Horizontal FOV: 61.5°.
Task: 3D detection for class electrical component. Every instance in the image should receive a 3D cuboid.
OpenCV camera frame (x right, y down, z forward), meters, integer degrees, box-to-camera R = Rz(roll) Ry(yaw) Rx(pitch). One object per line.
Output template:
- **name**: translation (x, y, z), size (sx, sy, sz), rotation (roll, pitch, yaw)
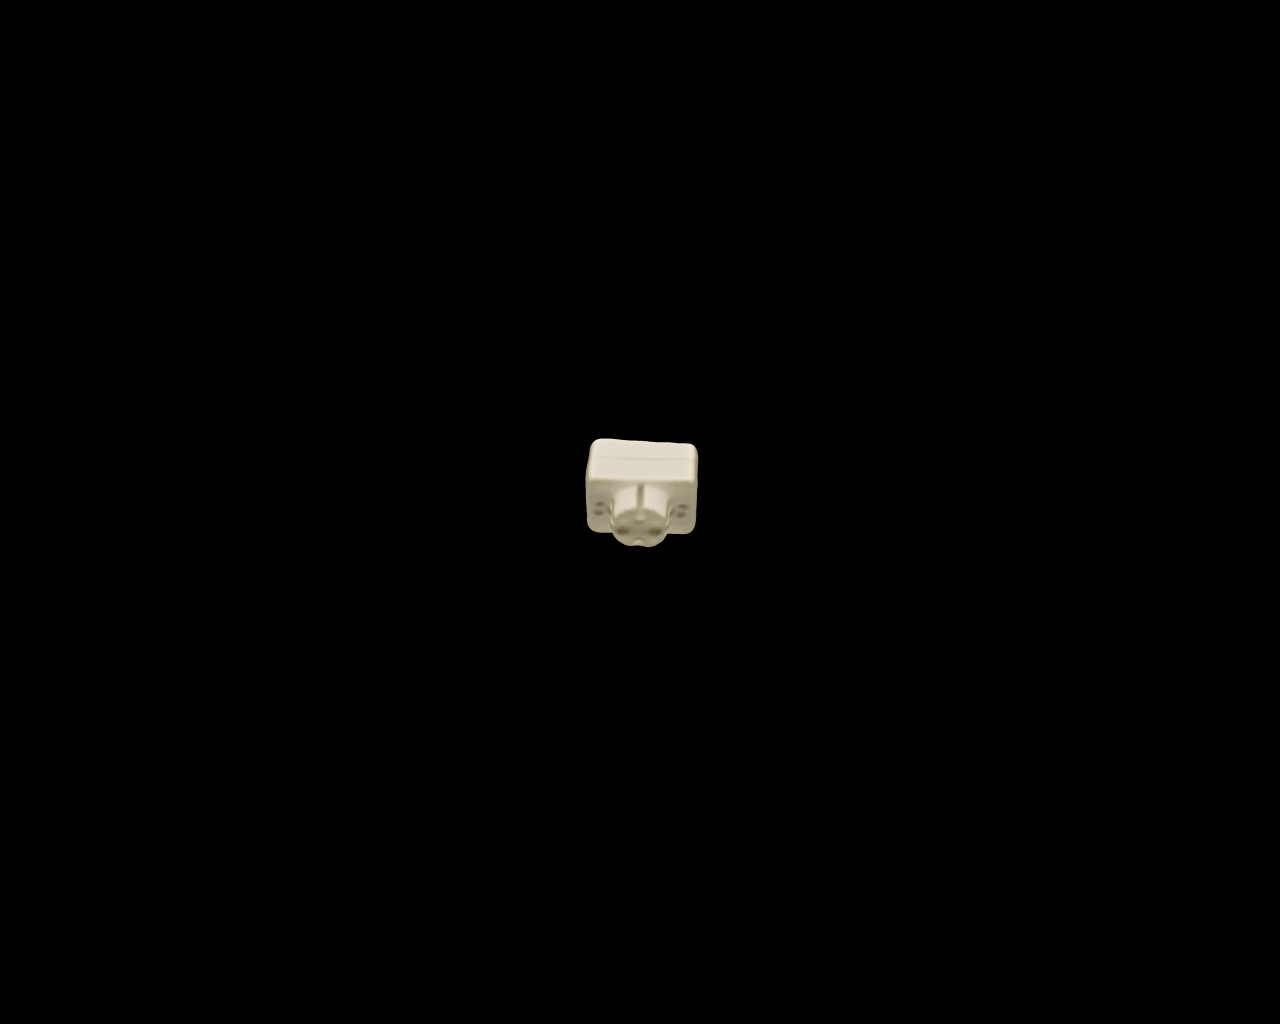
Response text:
- **electrical component**: translation (0.001, -0.003, 0.650), size (0.066, 0.047, 0.077), rotation (2, 43, 2)
